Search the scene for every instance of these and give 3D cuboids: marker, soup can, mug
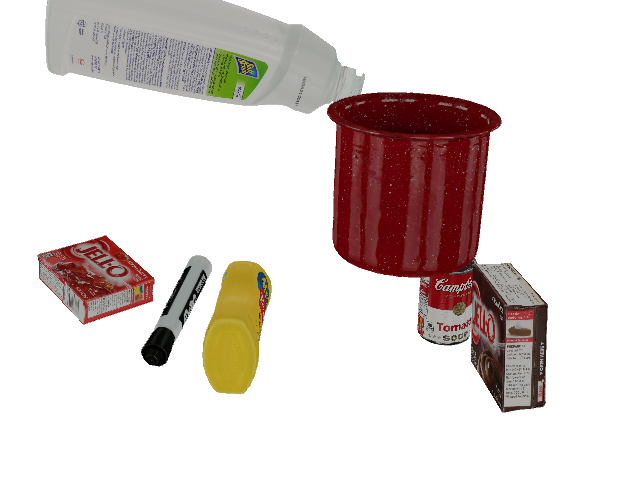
[{"bbox_3d":[-0.101,0.049,0.759,0.020,0.020,0.121,0,30,12],"label":"marker"},{"bbox_3d":[0.156,0.071,1.330,0.068,0.102,0.068,1,24,-1],"label":"soup can"},{"bbox_3d":[0.052,-0.035,0.595,0.093,0.081,0.117,8,22,14],"label":"mug"}]

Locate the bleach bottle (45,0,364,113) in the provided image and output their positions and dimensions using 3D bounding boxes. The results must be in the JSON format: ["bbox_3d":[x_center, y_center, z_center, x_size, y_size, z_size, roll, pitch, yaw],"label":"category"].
[{"bbox_3d":[-0.090,-0.150,0.860,0.250,0.068,0.103,15,-31,-5],"label":"bleach bottle"}]

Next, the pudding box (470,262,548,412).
[{"bbox_3d":[0.151,0.076,0.868,0.039,0.090,0.113,-4,16,-6],"label":"pudding box"}]

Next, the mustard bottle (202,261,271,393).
[{"bbox_3d":[-0.088,0.078,1.174,0.058,0.096,0.191,2,28,3],"label":"mustard bottle"}]

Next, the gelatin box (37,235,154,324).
[{"bbox_3d":[-0.207,0.034,0.981,0.073,0.030,0.089,-18,40,-36],"label":"gelatin box"}]
